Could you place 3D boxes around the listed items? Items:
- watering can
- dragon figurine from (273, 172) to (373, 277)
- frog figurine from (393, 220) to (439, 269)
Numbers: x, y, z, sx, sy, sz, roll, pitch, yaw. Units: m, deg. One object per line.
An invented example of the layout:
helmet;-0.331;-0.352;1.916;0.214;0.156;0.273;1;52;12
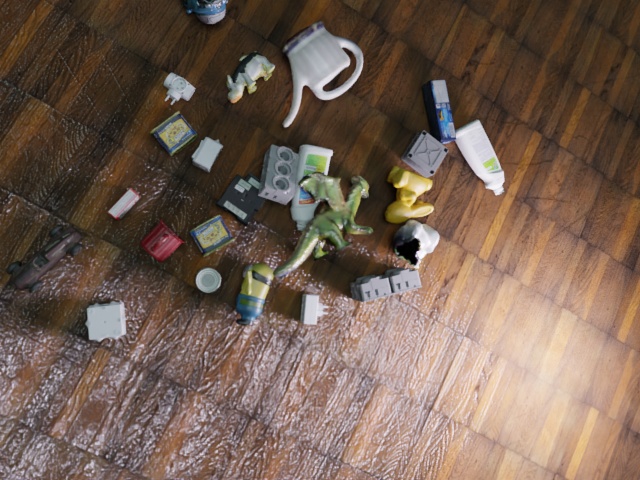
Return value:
watering can;-0.029;-0.509;1.541;0.351;0.224;0.103;-40;5;-15
dragon figurine;0.005;-0.075;1.488;0.414;0.242;0.121;-23;3;-32
frog figurine;0.299;-0.003;1.595;0.122;0.135;0.162;-3;27;36
